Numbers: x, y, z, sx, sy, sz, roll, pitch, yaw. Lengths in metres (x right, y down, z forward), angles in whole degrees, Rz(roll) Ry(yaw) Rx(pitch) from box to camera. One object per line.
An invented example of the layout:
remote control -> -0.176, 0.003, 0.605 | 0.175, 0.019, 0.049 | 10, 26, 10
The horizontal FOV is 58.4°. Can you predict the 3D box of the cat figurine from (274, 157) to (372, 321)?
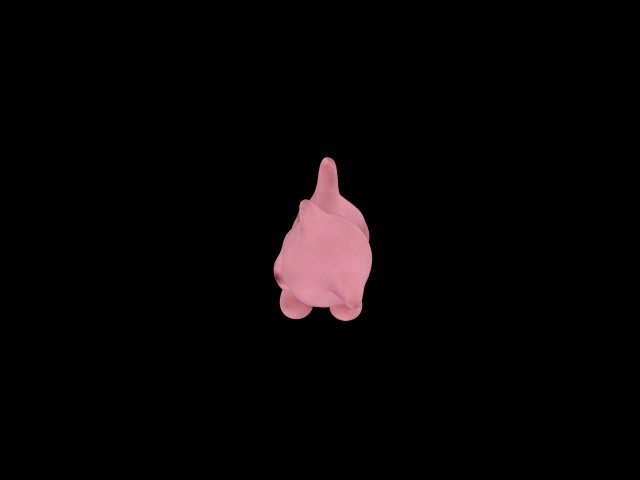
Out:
cat figurine -> 0.004, 0.001, 0.400 | 0.067, 0.118, 0.128 | 3, 56, 2
